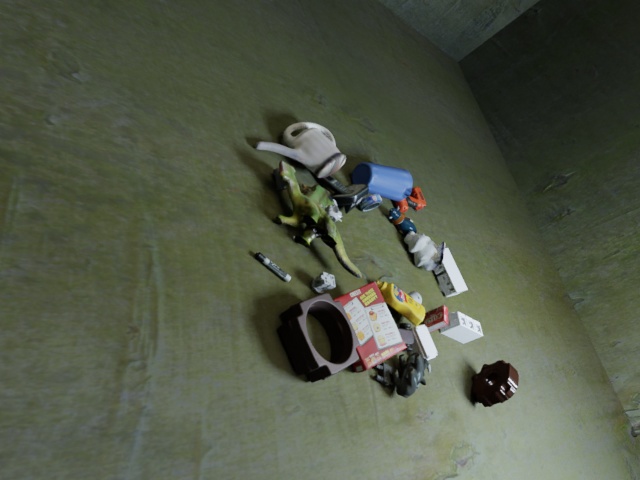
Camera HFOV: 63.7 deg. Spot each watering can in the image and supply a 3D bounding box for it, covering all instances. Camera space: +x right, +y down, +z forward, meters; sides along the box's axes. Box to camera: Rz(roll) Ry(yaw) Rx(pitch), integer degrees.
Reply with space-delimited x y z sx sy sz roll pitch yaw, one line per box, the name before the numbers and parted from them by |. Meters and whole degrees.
watering can | -0.047 -0.294 1.720 0.353 0.226 0.102 -34 -14 -47

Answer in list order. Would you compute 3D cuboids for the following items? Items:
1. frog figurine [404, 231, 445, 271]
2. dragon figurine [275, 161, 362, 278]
frog figurine | 0.396 0.042 2.004 0.160 0.140 0.120 20 -25 5
dragon figurine | 0.005 -0.080 1.586 0.120 0.249 0.406 -30 -63 36
